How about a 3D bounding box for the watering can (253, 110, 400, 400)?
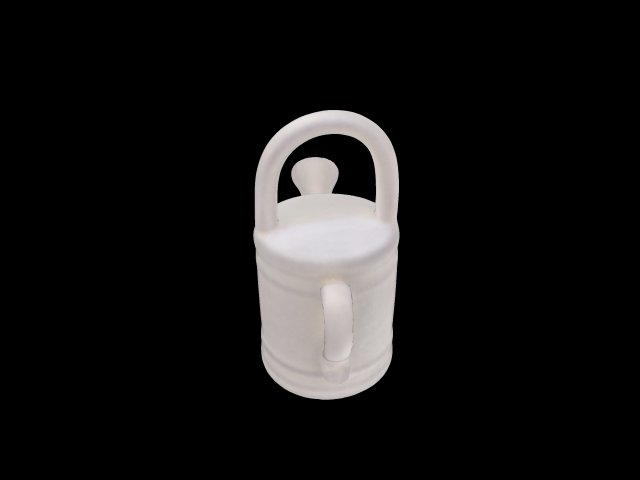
[{"bbox_3d":[0.001,0.002,0.400,0.101,0.194,0.172,-15,34,-23],"label":"watering can"}]
